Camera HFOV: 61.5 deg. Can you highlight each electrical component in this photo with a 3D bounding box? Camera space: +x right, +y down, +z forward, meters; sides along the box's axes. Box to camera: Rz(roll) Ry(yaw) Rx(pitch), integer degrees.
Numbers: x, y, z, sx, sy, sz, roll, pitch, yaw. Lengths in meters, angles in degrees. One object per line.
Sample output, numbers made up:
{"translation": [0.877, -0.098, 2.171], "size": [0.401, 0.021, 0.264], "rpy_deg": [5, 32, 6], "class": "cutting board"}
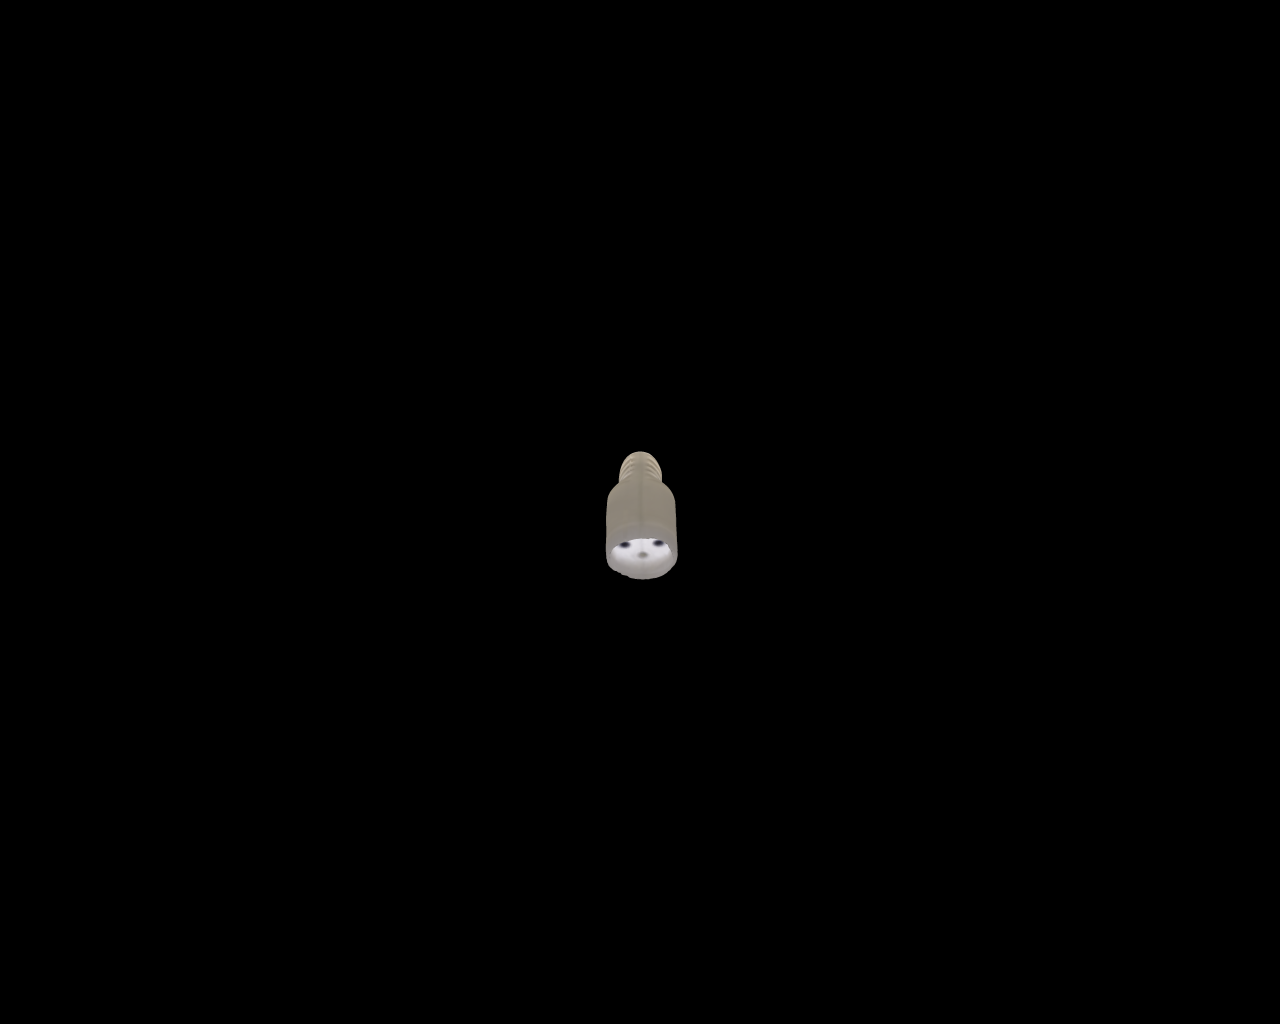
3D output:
{"translation": [0.001, -0.003, 0.650], "size": [0.043, 0.081, 0.043], "rpy_deg": [0, -39, 0], "class": "electrical component"}
